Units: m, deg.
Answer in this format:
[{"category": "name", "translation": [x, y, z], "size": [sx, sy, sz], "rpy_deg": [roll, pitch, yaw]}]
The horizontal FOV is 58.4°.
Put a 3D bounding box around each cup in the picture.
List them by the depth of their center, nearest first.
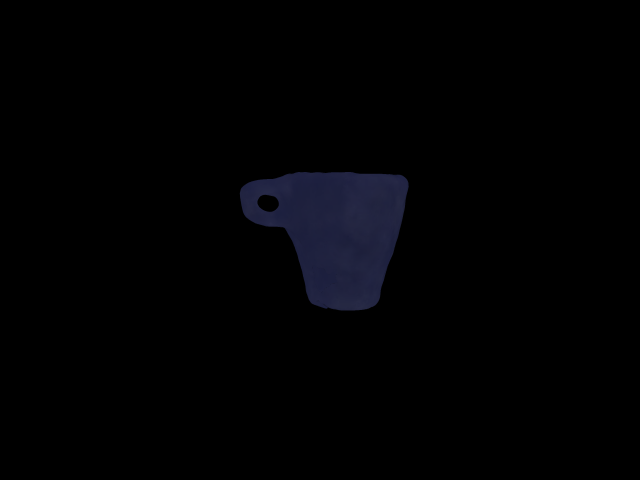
[{"category": "cup", "translation": [0.004, 0.001, 0.400], "size": [0.118, 0.095, 0.091], "rpy_deg": [-1, 4, -15]}]
